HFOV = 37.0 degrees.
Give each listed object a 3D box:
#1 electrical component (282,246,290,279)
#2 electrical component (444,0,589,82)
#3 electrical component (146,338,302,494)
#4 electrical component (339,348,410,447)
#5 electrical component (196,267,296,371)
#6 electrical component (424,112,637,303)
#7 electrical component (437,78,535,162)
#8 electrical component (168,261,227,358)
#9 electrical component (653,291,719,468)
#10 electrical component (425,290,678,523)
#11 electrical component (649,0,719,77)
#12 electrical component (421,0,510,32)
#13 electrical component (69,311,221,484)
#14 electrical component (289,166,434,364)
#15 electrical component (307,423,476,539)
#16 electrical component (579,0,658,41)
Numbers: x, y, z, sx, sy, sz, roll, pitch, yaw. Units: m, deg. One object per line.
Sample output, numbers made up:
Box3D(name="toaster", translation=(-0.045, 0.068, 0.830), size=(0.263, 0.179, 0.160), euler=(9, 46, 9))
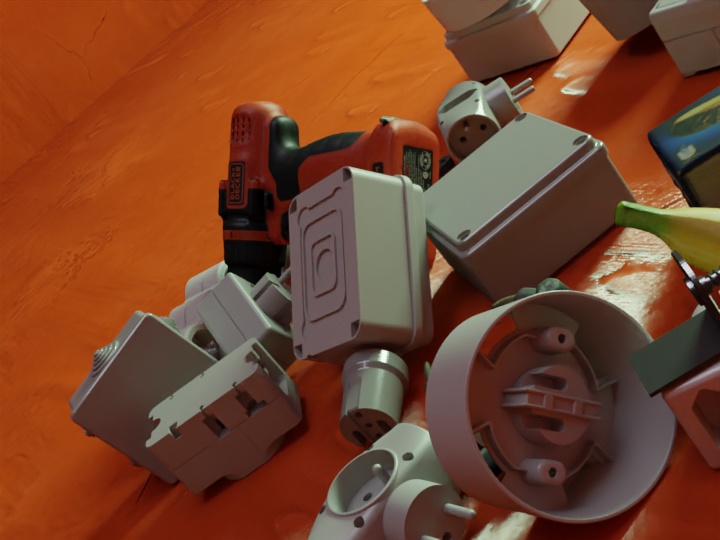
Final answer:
Box3D(name="electrical component", translation=(-0.046, -0.036, 0.913), size=(0.081, 0.043, 0.043), euler=(-44, 23, -14))
Box3D(name="electrical component", translation=(0.148, -0.231, 0.972), size=(0.109, 0.056, 0.108), euler=(-9, 37, 50))
Box3D(name="electrical component", translation=(-0.086, 0.098, 0.703), size=(0.089, 0.055, 0.050), euler=(-35, 23, 8))
Box3D(name="electrical component", translation=(0.007, 0.075, 0.629), size=(0.040, 0.040, 0.046), euler=(-27, 31, 27))
Box3D(name="electrical component", translation=(-0.065, 0.028, 0.769), size=(0.076, 0.047, 0.065), euler=(-47, 52, 8))
Box3D(name="electrical component", translation=(0.100, -0.041, 0.684), size=(0.109, 0.056, 0.108), euler=(-39, 22, -1))
Box3D(name="electrical component", translation=(0.104, -0.127, 0.859), size=(0.079, 0.043, 0.077), euler=(-31, 24, 18))
Box3D(name="electrical component", translation=(-0.136, 0.053, 0.868), size=(0.074, 0.052, 0.138), euler=(-26, 25, 27))
Box3D(name="electrical component", translation=(0.164, 0.033, 0.460), size=(0.066, 0.047, 0.076), euler=(-29, 24, 21))
Box3D(name="electrical component", translation=(0.081, 0.060, 0.474), size=(0.099, 0.099, 0.064), euler=(-51, 19, -28))
Box3D(name="electrical component", translation=(0.250, -0.188, 0.732), size=(0.062, 0.061, 0.096), euler=(-6, 39, 53))
Box3D(name="electrical component", translation=(0.098, -0.256, 0.932), size=(0.099, 0.064, 0.099), euler=(-32, 23, 16))
Box3D(name="electrical component", translation=(-0.145, 0.087, 0.756), size=(0.099, 0.100, 0.048), euler=(-55, 20, -9))
Box3D(name="electrical component", translation=(0.000, 0.000, 0.680), size=(0.078, 0.057, 0.113), euler=(-26, 62, 50))
Box3D(name="electrical component", translation=(0.023, 0.118, 0.515), size=(0.077, 0.044, 0.079), euler=(-50, 25, -25))
Box3D(name="electrical component", translation=(0.226, -0.219, 0.817), size=(0.108, 0.060, 0.108), euler=(-38, 9, 7))
